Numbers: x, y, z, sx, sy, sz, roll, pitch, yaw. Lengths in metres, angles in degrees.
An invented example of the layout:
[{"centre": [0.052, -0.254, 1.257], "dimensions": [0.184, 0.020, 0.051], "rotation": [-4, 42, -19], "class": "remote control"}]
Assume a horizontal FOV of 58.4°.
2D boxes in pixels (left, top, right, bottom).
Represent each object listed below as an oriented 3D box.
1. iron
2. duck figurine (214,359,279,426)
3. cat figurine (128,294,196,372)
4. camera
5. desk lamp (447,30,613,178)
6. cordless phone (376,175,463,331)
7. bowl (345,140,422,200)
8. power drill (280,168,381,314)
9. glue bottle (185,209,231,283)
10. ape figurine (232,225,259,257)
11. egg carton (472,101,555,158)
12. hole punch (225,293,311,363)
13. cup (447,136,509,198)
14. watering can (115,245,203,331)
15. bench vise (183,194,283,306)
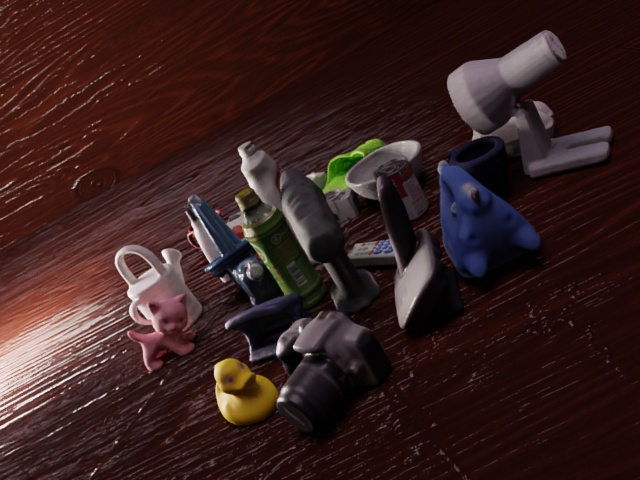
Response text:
[{"centre": [0.213, -0.052, 0.835], "dimensions": [0.118, 0.142, 0.258], "rotation": [-28, 23, 6], "class": "iron"}, {"centre": [-0.114, 0.200, 0.788], "dimensions": [0.104, 0.086, 0.078], "rotation": [-5, 34, 45], "class": "duck figurine"}, {"centre": [-0.283, 0.157, 1.035], "dimensions": [0.128, 0.118, 0.067], "rotation": [-29, 23, 4], "class": "cat figurine"}, {"centre": [-0.008, 0.161, 0.721], "dimensions": [0.142, 0.101, 0.137], "rotation": [-5, 34, 46], "class": "camera"}, {"centre": [0.335, -0.215, 0.924], "dimensions": [0.202, 0.214, 0.118], "rotation": [-12, 30, 36], "class": "desk lamp"}, {"centre": [0.112, 0.014, 0.766], "dimensions": [0.094, 0.185, 0.147], "rotation": [-25, 24, 12], "class": "cordless phone"}, {"centre": [0.141, -0.130, 1.162], "dimensions": [0.167, 0.075, 0.167], "rotation": [-25, 24, 12], "class": "bowl"}, {"centre": [0.008, 0.003, 0.882], "dimensions": [0.075, 0.209, 0.229], "rotation": [-30, 23, 1], "class": "power drill"}, {"centre": [-0.232, 0.005, 1.207], "dimensions": [0.037, 0.173, 0.078], "rotation": [-29, 23, 4], "class": "glue bottle"}, {"centre": [-0.158, 0.010, 1.212], "dimensions": [0.078, 0.092, 0.076], "rotation": [-41, 26, -24], "class": "ape figurine"}, {"centre": [0.353, -0.197, 1.052], "dimensions": [0.150, 0.069, 0.107], "rotation": [-17, 27, 28], "class": "egg carton"}, {"centre": [-0.082, 0.123, 0.897], "dimensions": [0.108, 0.091, 0.101], "rotation": [-22, 25, 20], "class": "hole punch"}, {"centre": [0.264, -0.111, 0.952], "dimensions": [0.092, 0.095, 0.117], "rotation": [-39, 25, -18], "class": "cup"}, {"centre": [-0.324, 0.086, 1.128], "dimensions": [0.101, 0.194, 0.172], "rotation": [-27, 24, 9], "class": "watering can"}, {"centre": [-0.152, 0.009, 1.045], "dimensions": [0.206, 0.220, 0.122], "rotation": [0, 38, 50], "class": "bench vise"}]
